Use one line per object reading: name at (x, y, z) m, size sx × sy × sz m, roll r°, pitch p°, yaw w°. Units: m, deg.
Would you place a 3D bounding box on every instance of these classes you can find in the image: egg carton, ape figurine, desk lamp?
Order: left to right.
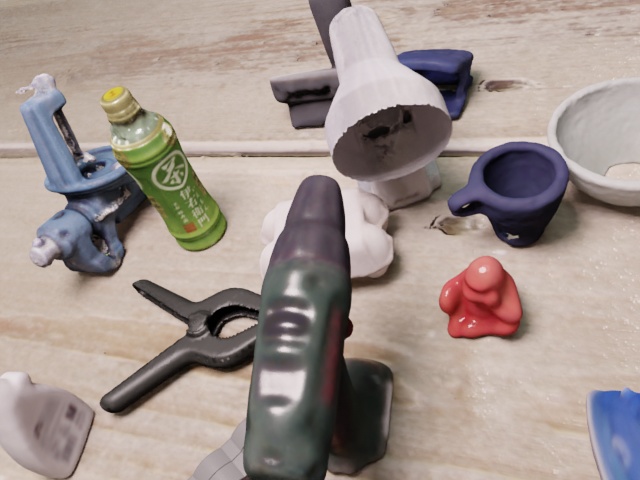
egg carton at (0.006, 0.002, 0.633) m, size 0.150 × 0.069 × 0.107 m, roll -11°, pitch 49°, yaw 10°
desk lamp at (0.066, -0.128, 0.623) m, size 0.118 × 0.214 × 0.203 m, roll -16°, pitch 48°, yaw 6°
ape figurine at (0.151, 0.048, 0.529) m, size 0.076 × 0.092 × 0.077 m, roll -42°, pitch 51°, yaw -16°

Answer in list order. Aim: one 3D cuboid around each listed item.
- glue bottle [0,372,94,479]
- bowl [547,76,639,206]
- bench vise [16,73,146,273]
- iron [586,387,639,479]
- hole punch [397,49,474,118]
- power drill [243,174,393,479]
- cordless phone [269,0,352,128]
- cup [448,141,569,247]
glue bottle at (-0.280, 0.158, 0.531) m, size 0.037 × 0.173 × 0.078 m, roll -4°, pitch 51°, yaw 16°
bowl at (0.324, -0.091, 0.597) m, size 0.167 × 0.075 × 0.167 m, roll -9°, pitch 49°, yaw 11°
bench vise at (-0.294, -0.075, 0.699) m, size 0.121 × 0.220 × 0.207 m, roll -13°, pitch 49°, yaw 9°
iron at (0.261, 0.173, 0.354) m, size 0.118 × 0.142 × 0.257 m, roll -28°, pitch 48°, yaw -5°
hole punch at (0.143, -0.225, 0.760) m, size 0.108 × 0.091 × 0.101 m, roll 8°, pitch 55°, yaw 25°
power drill at (0.004, 0.093, 0.464) m, size 0.075 × 0.209 × 0.229 m, roll -3°, pitch 51°, yaw 17°
cordless phone at (-0.005, -0.249, 0.767) m, size 0.147 × 0.185 × 0.094 m, roll -5°, pitch 50°, yaw 15°
cup at (0.189, -0.033, 0.582) m, size 0.117 × 0.095 × 0.091 m, roll -22°, pitch 48°, yaw 1°
